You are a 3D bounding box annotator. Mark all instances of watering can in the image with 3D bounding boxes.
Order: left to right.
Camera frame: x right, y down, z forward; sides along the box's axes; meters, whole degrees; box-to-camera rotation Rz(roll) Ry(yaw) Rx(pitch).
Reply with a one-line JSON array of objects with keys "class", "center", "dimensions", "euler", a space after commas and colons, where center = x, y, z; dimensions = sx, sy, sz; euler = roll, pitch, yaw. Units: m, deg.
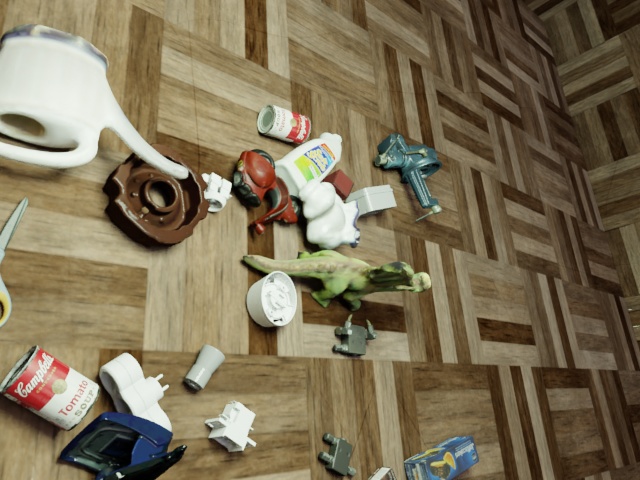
[{"class": "watering can", "center": [-0.375, -0.206, 0.800], "dimensions": [0.347, 0.102, 0.228], "euler": [9, 65, -28]}]

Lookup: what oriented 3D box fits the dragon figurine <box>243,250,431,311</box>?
[{"class": "dragon figurine", "center": [0.073, 0.062, 1.035], "dimensions": [0.408, 0.240, 0.124], "euler": [14, 68, -42]}]

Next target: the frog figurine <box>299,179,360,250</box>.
[{"class": "frog figurine", "center": [0.003, -0.056, 1.103], "dimensions": [0.158, 0.122, 0.139], "euler": [27, 72, -34]}]
